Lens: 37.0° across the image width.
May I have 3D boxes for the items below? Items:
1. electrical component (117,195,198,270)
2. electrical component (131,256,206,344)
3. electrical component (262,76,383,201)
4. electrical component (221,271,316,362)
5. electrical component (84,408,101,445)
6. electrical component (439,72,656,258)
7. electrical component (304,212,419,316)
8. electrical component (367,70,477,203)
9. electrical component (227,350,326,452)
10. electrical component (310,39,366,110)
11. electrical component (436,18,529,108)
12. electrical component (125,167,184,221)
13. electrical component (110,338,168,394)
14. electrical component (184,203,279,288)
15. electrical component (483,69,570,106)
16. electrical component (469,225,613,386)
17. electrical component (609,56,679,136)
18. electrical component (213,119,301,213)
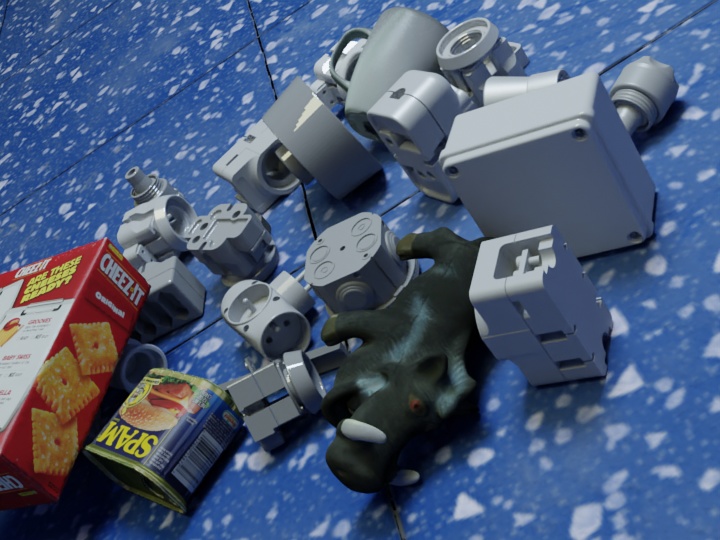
[{"bbox_3d":[-0.192,-0.038,1.036,0.057,0.058,0.078,-24,36,26],"label":"electrical component"},{"bbox_3d":[-0.186,0.019,0.971,0.083,0.047,0.075,-26,35,18],"label":"electrical component"},{"bbox_3d":[-0.038,-0.108,0.932,0.060,0.108,0.108,-43,33,5],"label":"electrical component"},{"bbox_3d":[-0.062,0.027,0.846,0.079,0.044,0.077,-45,34,-9],"label":"electrical component"},{"bbox_3d":[-0.262,0.117,0.921,0.059,0.053,0.095,-32,34,10],"label":"electrical component"},{"bbox_3d":[0.126,-0.062,0.716,0.109,0.108,0.056,-14,38,32],"label":"electrical component"},{"bbox_3d":[0.000,0.000,0.813,0.080,0.051,0.080,-25,36,20],"label":"electrical component"},{"bbox_3d":[0.059,-0.108,0.845,0.059,0.095,0.054,-47,34,-13],"label":"electrical component"},{"bbox_3d":[-0.057,0.087,0.762,0.055,0.066,0.048,-27,0,4],"label":"electrical component"},{"bbox_3d":[-0.004,-0.186,1.033,0.078,0.058,0.057,-44,31,-8],"label":"electrical component"},{"bbox_3d":[0.101,-0.177,0.922,0.078,0.057,0.058,-46,34,-10],"label":"electrical component"},{"bbox_3d":[-0.214,-0.078,1.099,0.048,0.062,0.048,-25,36,20],"label":"electrical component"},{"bbox_3d":[-0.196,0.080,0.910,0.055,0.045,0.045,9,56,49],"label":"electrical component"},{"bbox_3d":[-0.107,-0.019,0.932,0.078,0.057,0.058,2,50,44],"label":"electrical component"},{"bbox_3d":[0.137,-0.138,0.857,0.065,0.044,0.044,-6,45,33],"label":"electrical component"},{"bbox_3d":[0.107,0.024,0.648,0.056,0.089,0.050,-14,41,33],"label":"electrical component"},{"bbox_3d":[0.199,-0.119,0.773,0.043,0.043,0.062,10,57,49],"label":"electrical component"},{"bbox_3d":[-0.085,-0.104,1.018,0.089,0.050,0.056,-45,34,-10],"label":"electrical component"}]
